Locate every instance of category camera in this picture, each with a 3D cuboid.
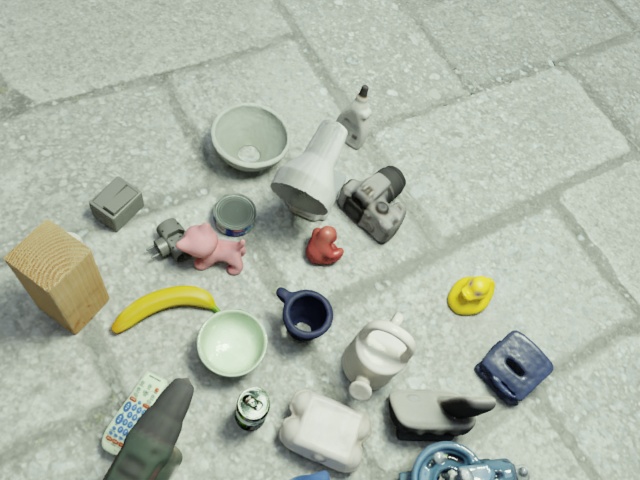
[{"bbox_3d":[0.132,-0.092,1.201,0.143,0.101,0.137,43,63,12],"label":"camera"}]

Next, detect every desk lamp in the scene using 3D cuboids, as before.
[{"bbox_3d":[-0.012,-0.124,1.124,0.118,0.213,0.203,25,61,2],"label":"desk lamp"}]

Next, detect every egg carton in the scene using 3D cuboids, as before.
[{"bbox_3d":[0.010,0.326,0.978,0.150,0.069,0.107,22,61,0],"label":"egg carton"}]

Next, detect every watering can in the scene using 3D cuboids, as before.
[{"bbox_3d":[0.105,0.198,0.993,0.101,0.194,0.173,11,61,-5],"label":"watering can"}]

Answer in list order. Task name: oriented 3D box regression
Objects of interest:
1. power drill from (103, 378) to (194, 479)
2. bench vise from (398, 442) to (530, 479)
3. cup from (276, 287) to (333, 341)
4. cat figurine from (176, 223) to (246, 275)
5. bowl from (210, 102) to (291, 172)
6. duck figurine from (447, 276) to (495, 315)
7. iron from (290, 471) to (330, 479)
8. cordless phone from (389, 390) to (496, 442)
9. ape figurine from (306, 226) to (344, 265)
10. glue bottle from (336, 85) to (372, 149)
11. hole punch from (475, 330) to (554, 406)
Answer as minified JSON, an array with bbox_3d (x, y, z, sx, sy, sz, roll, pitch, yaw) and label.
[{"bbox_3d":[-0.256,0.326,0.844,0.075,0.208,0.230,27,61,3],"label":"power drill"},{"bbox_3d":[0.243,0.369,0.918,0.208,0.219,0.121,-18,68,-19],"label":"bench vise"},{"bbox_3d":[-0.038,0.141,1.049,0.117,0.095,0.092,38,62,9],"label":"cup"},{"bbox_3d":[-0.200,0.009,1.071,0.128,0.117,0.067,6,62,-8],"label":"cat figurine"},{"bbox_3d":[-0.149,-0.205,1.217,0.167,0.074,0.167,5,62,-9],"label":"bowl"},{"bbox_3d":[0.314,0.100,1.148,0.105,0.086,0.077,-24,70,-22],"label":"duck figurine"},{"bbox_3d":[-0.079,0.443,0.858,0.259,0.141,0.118,-19,68,-20],"label":"iron"},{"bbox_3d":[0.205,0.284,0.974,0.148,0.185,0.094,0,63,-11],"label":"cordless phone"},{"bbox_3d":[0.010,0.004,1.132,0.076,0.092,0.077,-20,69,-20],"label":"ape figurine"},{"bbox_3d":[0.080,-0.274,1.243,0.078,0.173,0.037,39,62,10],"label":"glue bottle"},{"bbox_3d":[0.367,0.243,1.082,0.101,0.091,0.108,-38,76,-26],"label":"hole punch"}]
